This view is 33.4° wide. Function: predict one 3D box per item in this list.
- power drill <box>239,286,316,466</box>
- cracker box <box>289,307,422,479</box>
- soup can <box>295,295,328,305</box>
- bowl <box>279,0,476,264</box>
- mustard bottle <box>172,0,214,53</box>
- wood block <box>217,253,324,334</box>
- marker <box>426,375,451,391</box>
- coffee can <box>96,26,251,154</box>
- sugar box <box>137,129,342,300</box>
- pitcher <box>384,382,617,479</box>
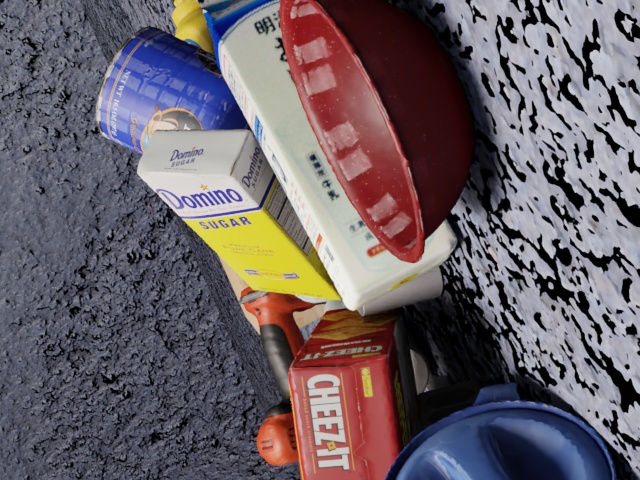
[{"bbox_3d":[-0.001,0.127,1.098,0.057,0.184,0.188,-24,76,43],"label":"power drill"},{"bbox_3d":[0.032,0.142,0.754,0.213,0.072,0.164,-38,-60,-81],"label":"cracker box"},{"bbox_3d":[-0.006,0.001,0.950,0.068,0.068,0.102,55,167,42],"label":"soup can"},{"bbox_3d":[0.037,-0.071,0.576,0.162,0.055,0.162,60,170,18],"label":"bowl"},{"bbox_3d":[-0.086,-0.155,0.989,0.192,0.058,0.096,62,170,12],"label":"mustard bottle"},{"bbox_3d":[-0.071,0.001,1.222,0.206,0.090,0.091,68,169,-24],"label":"wood block"},{"bbox_3d":[0.122,0.160,0.839,0.121,0.020,0.020,58,169,28],"label":"marker"},{"bbox_3d":[-0.097,-0.102,0.880,0.140,0.102,0.103,26,159,13],"label":"coffee can"},{"bbox_3d":[-0.052,-0.017,0.812,0.093,0.048,0.176,4,153,35],"label":"sugar box"},{"bbox_3d":[0.135,0.216,0.659,0.145,0.149,0.243,27,149,48],"label":"pitcher"}]
